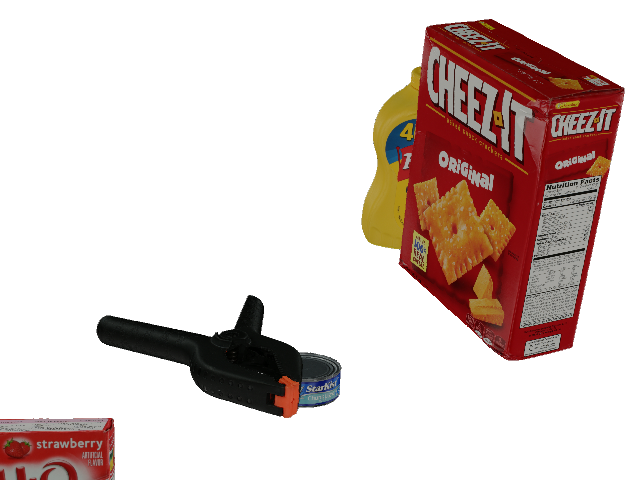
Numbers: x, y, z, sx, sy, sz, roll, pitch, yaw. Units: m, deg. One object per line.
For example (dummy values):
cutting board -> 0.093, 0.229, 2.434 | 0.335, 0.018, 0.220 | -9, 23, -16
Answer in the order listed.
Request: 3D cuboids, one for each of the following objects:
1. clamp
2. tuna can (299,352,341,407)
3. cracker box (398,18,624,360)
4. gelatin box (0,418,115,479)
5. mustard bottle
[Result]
clamp -> -0.072, 0.094, 0.915 | 0.164, 0.036, 0.210 | -11, 22, -39
tuna can -> -0.021, 0.152, 1.167 | 0.086, 0.034, 0.086 | 2, 13, -1
cracker box -> 0.134, -0.040, 0.814 | 0.072, 0.214, 0.164 | -11, 32, -24
gelatin box -> -0.150, 0.130, 0.546 | 0.089, 0.073, 0.030 | 0, 6, -4
mustard bottle -> 0.096, -0.086, 1.001 | 0.096, 0.192, 0.058 | 2, 28, -8
